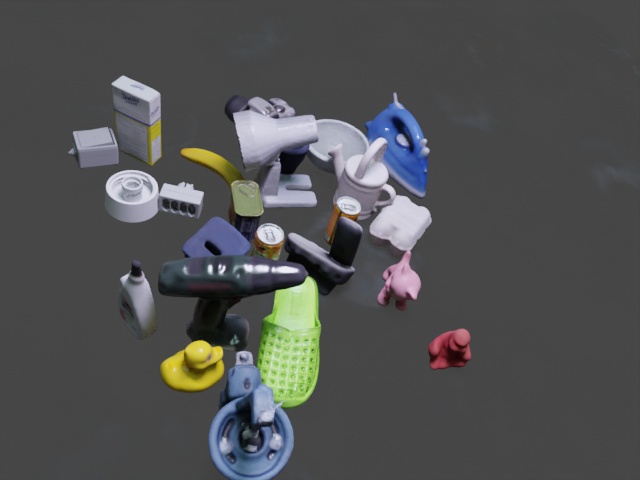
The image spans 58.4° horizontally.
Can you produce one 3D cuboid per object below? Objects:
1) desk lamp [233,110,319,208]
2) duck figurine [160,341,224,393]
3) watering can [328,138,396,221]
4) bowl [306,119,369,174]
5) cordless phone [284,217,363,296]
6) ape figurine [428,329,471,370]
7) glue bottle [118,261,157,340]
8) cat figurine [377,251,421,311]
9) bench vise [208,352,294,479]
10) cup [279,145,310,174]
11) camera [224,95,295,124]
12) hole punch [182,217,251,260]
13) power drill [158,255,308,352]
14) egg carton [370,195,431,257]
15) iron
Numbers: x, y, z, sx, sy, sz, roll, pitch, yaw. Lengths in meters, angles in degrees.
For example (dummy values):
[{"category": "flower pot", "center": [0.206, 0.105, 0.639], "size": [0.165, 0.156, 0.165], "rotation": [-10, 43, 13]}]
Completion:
[{"category": "desk lamp", "center": [-0.093, -0.176, 1.216], "size": [0.204, 0.213, 0.117], "rotation": [-2, 49, -19]}, {"category": "duck figurine", "center": [-0.205, 0.197, 0.928], "size": [0.105, 0.086, 0.077], "rotation": [-4, 50, -21]}, {"category": "watering can", "center": [0.092, -0.146, 1.260], "size": [0.173, 0.194, 0.101], "rotation": [19, 46, 0]}, {"category": "bowl", "center": [0.032, -0.214, 1.387], "size": [0.167, 0.075, 0.167], "rotation": [9, 47, -10]}, {"category": "cordless phone", "center": [0.010, 0.004, 1.104], "size": [0.147, 0.185, 0.094], "rotation": [29, 47, 9]}, {"category": "ape figurine", "center": [0.249, 0.198, 1.068], "size": [0.077, 0.092, 0.076], "rotation": [30, 47, 10]}, {"category": "glue bottle", "center": [-0.300, 0.090, 0.935], "size": [0.078, 0.173, 0.037], "rotation": [41, 50, 20]}, {"category": "cat figurine", "center": [0.164, 0.078, 1.132], "size": [0.067, 0.118, 0.128], "rotation": [18, 46, -1]}, {"category": "bench vise", "center": [-0.110, 0.246, 0.821], "size": [0.122, 0.220, 0.207], "rotation": [-14, 54, -27]}, {"category": "cup", "center": [-0.072, -0.205, 1.331], "size": [0.091, 0.095, 0.118], "rotation": [25, 46, 6]}, {"category": "camera", "center": [-0.152, -0.308, 1.396], "size": [0.136, 0.101, 0.143], "rotation": [38, 49, 17]}, {"category": "hole punch", "center": [-0.197, 0.027, 1.082], "size": [0.108, 0.091, 0.101], "rotation": [38, 49, 18]}, {"category": "power drill", "center": [-0.150, 0.099, 0.950], "size": [0.230, 0.208, 0.075], "rotation": [6, 47, -12]}, {"category": "egg carton", "center": [0.179, -0.034, 1.273], "size": [0.107, 0.069, 0.150], "rotation": [31, 47, 12]}, {"category": "iron", "center": [0.216, -0.240, 1.423], "size": [0.119, 0.141, 0.257], "rotation": [-11, 53, -26]}]
